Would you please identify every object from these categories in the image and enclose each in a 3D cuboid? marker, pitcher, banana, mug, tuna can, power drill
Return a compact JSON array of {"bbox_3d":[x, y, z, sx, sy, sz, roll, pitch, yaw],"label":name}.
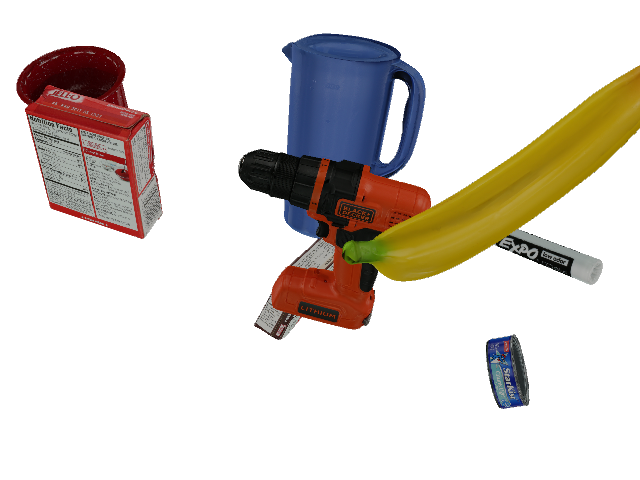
[{"bbox_3d":[0.148,0.002,0.781,0.121,0.020,0.020,25,15,37],"label":"marker"},{"bbox_3d":[0.028,-0.126,1.324,0.144,0.243,0.149,-4,25,-22],"label":"pitcher"},{"bbox_3d":[0.105,-0.028,0.581,0.198,0.037,0.069,-33,-12,0],"label":"banana"},{"bbox_3d":[-0.213,-0.119,0.943,0.093,0.081,0.117,-14,45,-9],"label":"mug"},{"bbox_3d":[0.224,0.157,1.276,0.034,0.086,0.086,-12,-4,17],"label":"tuna can"},{"bbox_3d":[0.001,-0.001,1.049,0.184,0.057,0.188,16,-44,2],"label":"power drill"}]

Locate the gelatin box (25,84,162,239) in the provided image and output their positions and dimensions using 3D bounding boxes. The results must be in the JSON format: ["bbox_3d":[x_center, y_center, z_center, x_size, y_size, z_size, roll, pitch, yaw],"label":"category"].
[{"bbox_3d":[-0.142,-0.050,0.680,0.073,0.089,0.030,17,48,16],"label":"gelatin box"}]

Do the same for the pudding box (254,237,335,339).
[{"bbox_3d":[-0.023,0.054,1.244,0.039,0.090,0.113,32,32,7],"label":"pudding box"}]
